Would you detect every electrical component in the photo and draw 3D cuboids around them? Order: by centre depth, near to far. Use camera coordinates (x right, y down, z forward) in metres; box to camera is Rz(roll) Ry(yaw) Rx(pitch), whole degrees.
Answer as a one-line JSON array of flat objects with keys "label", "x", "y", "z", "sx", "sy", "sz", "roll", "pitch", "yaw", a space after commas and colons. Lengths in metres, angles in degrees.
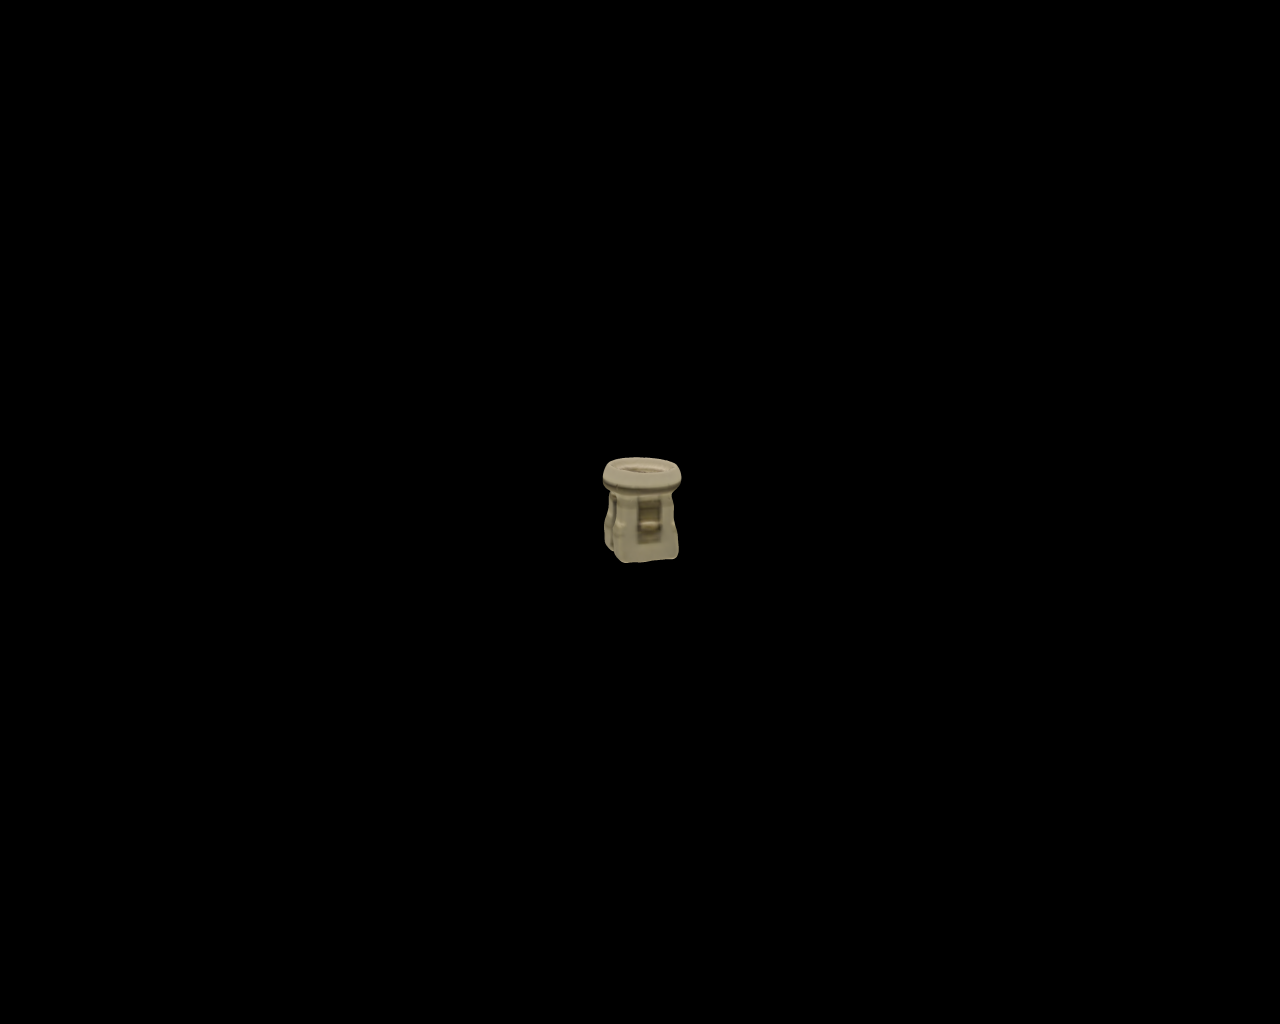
[{"label": "electrical component", "x": 0.001, "y": -0.003, "z": 0.650, "sx": 0.048, "sy": 0.055, "sz": 0.066, "roll": -4, "pitch": 15, "yaw": -15}]
